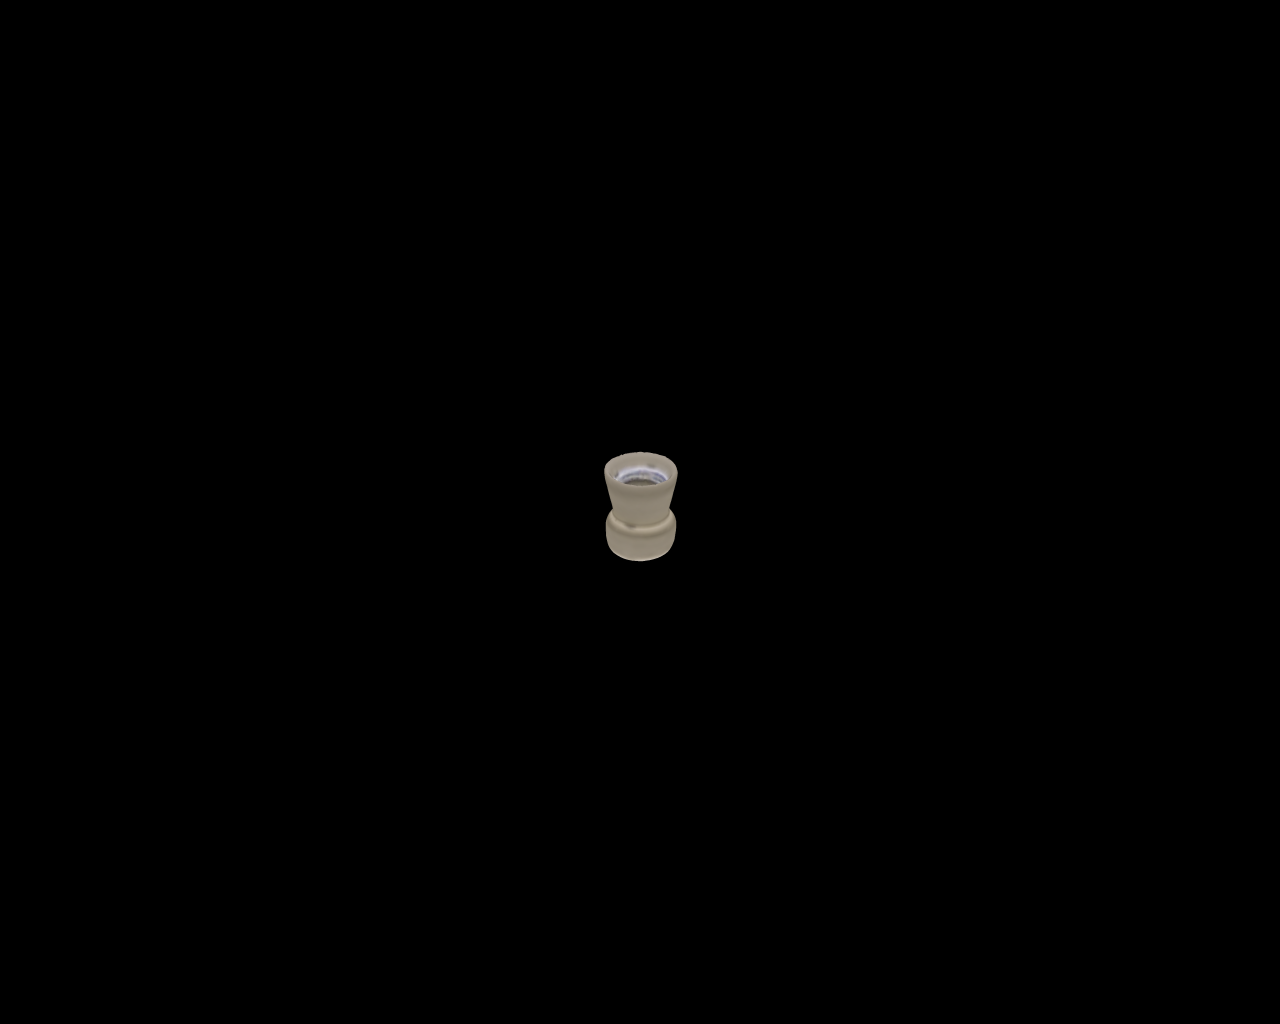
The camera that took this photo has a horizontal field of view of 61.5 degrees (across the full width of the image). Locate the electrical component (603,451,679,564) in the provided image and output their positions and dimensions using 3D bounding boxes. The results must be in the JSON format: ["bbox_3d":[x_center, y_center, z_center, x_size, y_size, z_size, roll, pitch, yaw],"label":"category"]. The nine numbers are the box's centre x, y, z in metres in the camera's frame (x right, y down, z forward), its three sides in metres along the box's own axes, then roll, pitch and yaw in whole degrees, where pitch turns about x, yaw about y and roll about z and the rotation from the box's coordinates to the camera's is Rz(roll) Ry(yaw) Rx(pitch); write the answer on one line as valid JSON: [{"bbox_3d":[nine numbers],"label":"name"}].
[{"bbox_3d":[0.001,-0.003,0.650,0.045,0.055,0.045,0,31,0],"label":"electrical component"}]
